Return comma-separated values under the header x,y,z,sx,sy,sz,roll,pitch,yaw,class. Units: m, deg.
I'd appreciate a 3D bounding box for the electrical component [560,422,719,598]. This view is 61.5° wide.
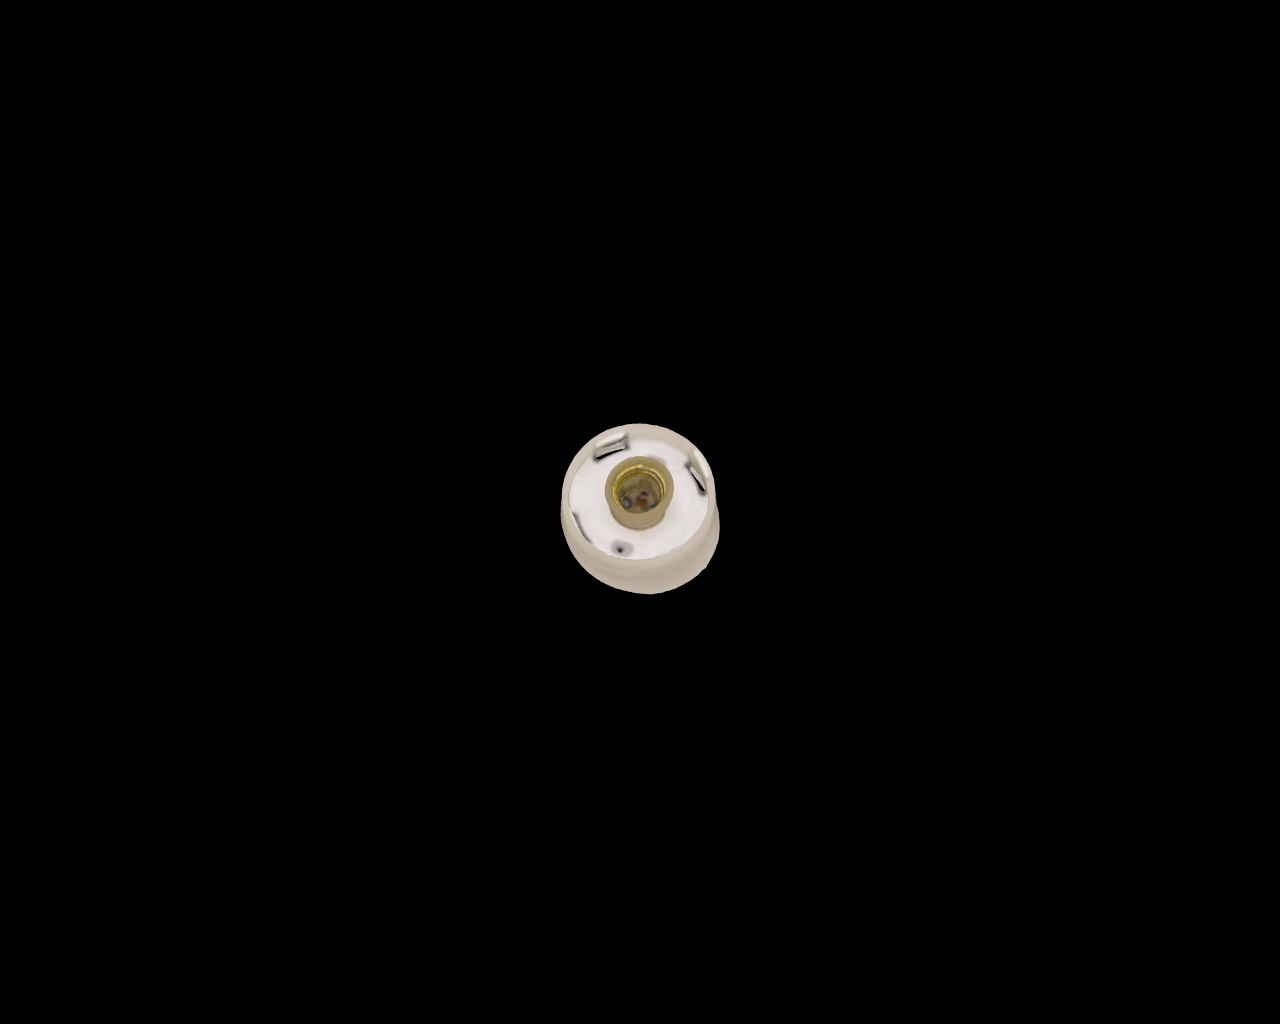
x,y,z,sx,sy,sz,roll,pitch,yaw,class
0.001,-0.003,0.650,0.099,0.099,0.064,0,-24,0,electrical component
